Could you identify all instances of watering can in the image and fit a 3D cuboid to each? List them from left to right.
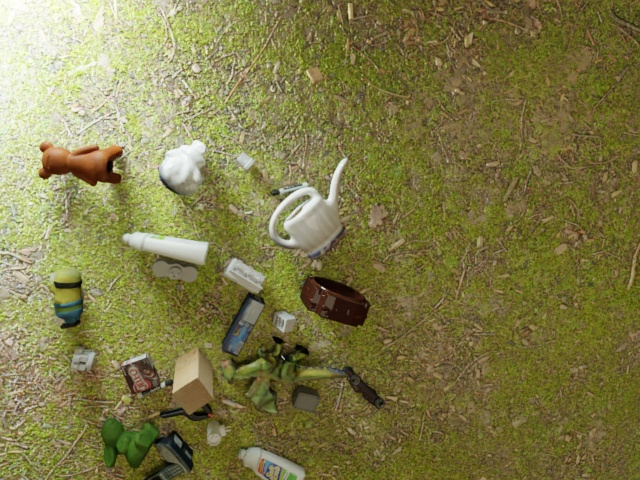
[{"bbox_3d":[0.005,-0.083,1.646,0.348,0.105,0.222,-39,109,-2],"label":"watering can"}]

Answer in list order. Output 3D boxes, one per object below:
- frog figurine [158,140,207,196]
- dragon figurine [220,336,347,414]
[{"bbox_3d":[-0.392,-0.215,1.519,0.158,0.123,0.137,-40,90,11],"label":"frog figurine"},{"bbox_3d":[-0.137,0.473,1.729,0.409,0.123,0.240,24,102,-6],"label":"dragon figurine"}]
